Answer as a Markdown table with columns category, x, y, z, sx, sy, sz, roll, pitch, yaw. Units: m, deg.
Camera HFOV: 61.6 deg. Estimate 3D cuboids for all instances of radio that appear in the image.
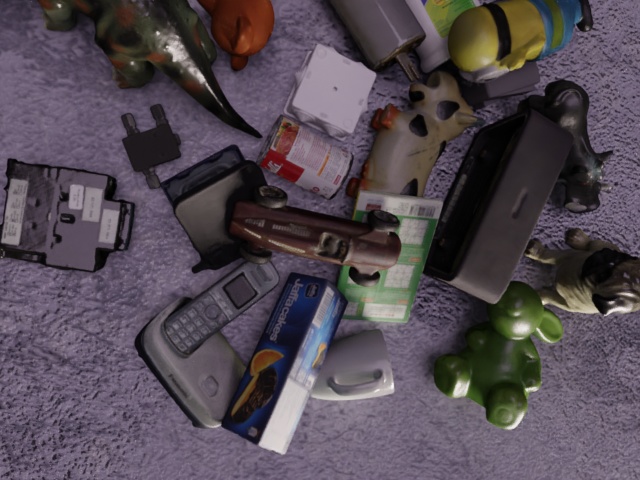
| category | x | y | z | sx | sy | sz | roll | pitch | yaw |
| --- | --- | --- | --- | --- | --- | --- | --- | --- | --- |
| radio | 0.215 | -0.042 | 0.686 | 0.073 | 0.131 | 0.229 | 28 | 86 | -13 |

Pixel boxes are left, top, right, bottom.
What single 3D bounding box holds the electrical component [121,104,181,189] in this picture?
| category | x | y | z | sx | sy | sz | roll | pitch | yaw |
| --- | --- | --- | --- | --- | --- | --- | --- | --- | --- |
| electrical component | -0.197 | -0.110 | 0.640 | 0.063 | 0.021 | 0.094 | -21 | 97 | -12 |

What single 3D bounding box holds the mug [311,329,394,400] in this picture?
| category | x | y | z | sx | sy | sz | roll | pitch | yaw |
| --- | --- | --- | --- | --- | --- | --- | --- | --- | --- |
| mug | 0.034 | 0.166 | 0.669 | 0.107 | 0.110 | 0.080 | -12 | 106 | 2 |

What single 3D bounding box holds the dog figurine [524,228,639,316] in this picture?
| category | x | y | z | sx | sy | sz | roll | pitch | yaw |
| --- | --- | --- | --- | --- | --- | --- | --- | --- | --- |
| dog figurine | 0.385 | 0.051 | 0.701 | 0.172 | 0.191 | 0.121 | -15 | 96 | -14 |

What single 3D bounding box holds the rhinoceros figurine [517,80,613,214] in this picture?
| category | x | y | z | sx | sy | sz | roll | pitch | yaw |
| --- | --- | --- | --- | --- | --- | --- | --- | --- | --- |
| rhinoceros figurine | 0.335 | -0.124 | 0.720 | 0.073 | 0.112 | 0.190 | -33 | 120 | -15 |

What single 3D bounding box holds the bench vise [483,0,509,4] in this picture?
| category | x | y | z | sx | sy | sz | roll | pitch | yaw |
| --- | --- | --- | --- | --- | --- | --- | --- | --- | --- |
| bench vise | 0.268 | -0.418 | 0.638 | 0.129 | 0.240 | 0.223 | -3 | 77 | -10 |

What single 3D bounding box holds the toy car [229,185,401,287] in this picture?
| category | x | y | z | sx | sy | sz | roll | pitch | yaw |
| --- | --- | --- | --- | --- | --- | --- | --- | --- | --- |
| toy car | -0.001 | -0.002 | 0.615 | 0.202 | 0.053 | 0.089 | 12 | 117 | -16 |

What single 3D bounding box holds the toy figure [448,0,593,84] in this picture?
| category | x | y | z | sx | sy | sz | roll | pitch | yaw |
| --- | --- | --- | --- | --- | --- | --- | --- | --- | --- |
| toy figure | 0.237 | -0.251 | 0.646 | 0.180 | 0.082 | 0.089 | -27 | 91 | -11 |

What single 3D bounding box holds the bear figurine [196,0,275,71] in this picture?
| category | x | y | z | sx | sy | sz | roll | pitch | yaw |
| --- | --- | --- | --- | --- | --- | --- | --- | --- | --- |
| bear figurine | -0.095 | -0.308 | 0.611 | 0.132 | 0.120 | 0.195 | 24 | 92 | -10 |

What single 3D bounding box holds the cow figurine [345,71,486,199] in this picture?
| category | x | y | z | sx | sy | sz | roll | pitch | yaw |
| --- | --- | --- | --- | --- | --- | --- | --- | --- | --- |
| cow figurine | 0.125 | -0.122 | 0.685 | 0.127 | 0.085 | 0.194 | 22 | 90 | -15 |

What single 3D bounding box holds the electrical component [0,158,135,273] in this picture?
| category | x | y | z | sx | sy | sz | roll | pitch | yaw |
| --- | --- | --- | --- | --- | --- | --- | --- | --- | --- |
| electrical component | -0.282 | -0.024 | 0.605 | 0.134 | 0.058 | 0.114 | 10 | 92 | -14 |

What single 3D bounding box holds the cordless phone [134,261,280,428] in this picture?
| category | x | y | z | sx | sy | sz | roll | pitch | yaw |
| --- | --- | --- | --- | --- | --- | --- | --- | --- | --- |
| cordless phone | -0.109 | 0.114 | 0.643 | 0.184 | 0.089 | 0.146 | -37 | 99 | -14 |

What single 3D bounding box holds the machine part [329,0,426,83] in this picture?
| category | x | y | z | sx | sy | sz | roll | pitch | yaw |
| --- | --- | --- | --- | --- | --- | --- | --- | --- | --- |
| machine part | 0.054 | -0.297 | 0.656 | 0.079 | 0.079 | 0.243 | -34 | 92 | -10 |

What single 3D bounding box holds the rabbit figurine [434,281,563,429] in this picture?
| category | x | y | z | sx | sy | sz | roll | pitch | yaw |
| --- | --- | --- | --- | --- | --- | --- | --- | --- | --- |
| rabbit figurine | 0.249 | 0.129 | 0.689 | 0.159 | 0.121 | 0.170 | -14 | 123 | -39 |

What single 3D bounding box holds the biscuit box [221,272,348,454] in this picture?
| category | x | y | z | sx | sy | sz | roll | pitch | yaw |
| --- | --- | --- | --- | --- | --- | --- | --- | --- | --- |
| biscuit box | -0.038 | 0.140 | 0.637 | 0.059 | 0.063 | 0.202 | 47 | 60 | -48 |

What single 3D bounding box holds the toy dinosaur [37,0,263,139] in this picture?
| category | x | y | z | sx | sy | sz | roll | pitch | yaw |
| --- | --- | --- | --- | --- | --- | --- | --- | --- | --- |
| toy dinosaur | -0.212 | -0.245 | 0.545 | 0.405 | 0.192 | 0.131 | 29 | 87 | -12 |

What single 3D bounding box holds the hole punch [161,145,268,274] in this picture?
| category | x | y | z | sx | sy | sz | roll | pitch | yaw |
| --- | --- | --- | --- | --- | --- | --- | --- | --- | --- |
| hole punch | -0.115 | -0.041 | 0.640 | 0.142 | 0.092 | 0.115 | -32 | 128 | -13 |
